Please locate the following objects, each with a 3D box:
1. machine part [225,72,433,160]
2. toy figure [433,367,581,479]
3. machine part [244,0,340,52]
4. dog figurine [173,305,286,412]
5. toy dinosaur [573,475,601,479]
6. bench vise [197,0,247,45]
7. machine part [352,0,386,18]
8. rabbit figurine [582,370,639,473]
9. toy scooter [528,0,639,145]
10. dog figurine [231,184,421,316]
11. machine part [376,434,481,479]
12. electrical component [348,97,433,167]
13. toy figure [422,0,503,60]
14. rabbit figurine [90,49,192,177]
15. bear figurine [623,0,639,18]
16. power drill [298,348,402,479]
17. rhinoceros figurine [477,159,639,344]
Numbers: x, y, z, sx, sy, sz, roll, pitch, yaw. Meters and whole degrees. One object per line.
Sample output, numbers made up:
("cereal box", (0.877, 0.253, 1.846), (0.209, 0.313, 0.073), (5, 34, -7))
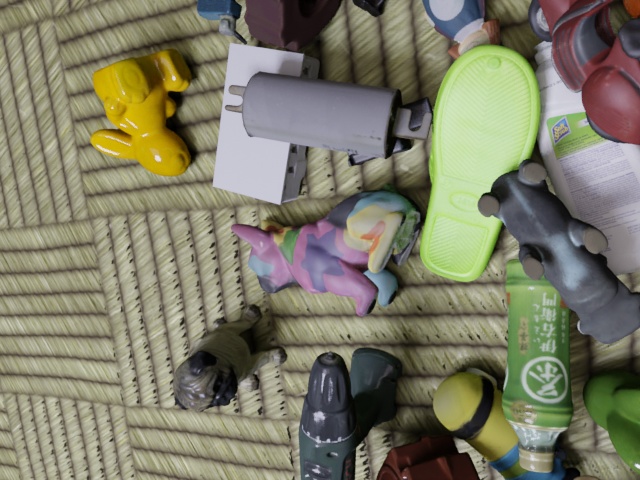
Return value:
("machine part", (0.003, -0.141, 0.608), (0.243, 0.079, 0.079), (13, 105, 15))
("toy figure", (0.217, 0.229, 0.635), (0.180, 0.089, 0.082), (46, 106, 12))
("machine part", (-0.018, -0.300, 0.597), (0.056, 0.179, 0.179), (32, 111, 12))
("dog figurine", (-0.162, 0.186, 0.747), (0.121, 0.190, 0.172), (49, 117, 9))
("toy dinosaur", (0.337, 0.326, 0.547), (0.198, 0.105, 0.471), (29, 140, -13))
("bench vise", (-0.121, -0.374, 0.659), (0.224, 0.129, 0.240), (8, 95, 20))
("machine part", (0.090, -0.323, 0.618), (0.139, 0.039, 0.084), (-42, 86, 24))
("rabbit figurine", (0.347, 0.189, 0.540), (0.170, 0.159, 0.121), (13, 94, 43))
("toy scooter", (0.259, -0.171, 0.467), (0.075, 0.135, 0.184), (-32, 83, -2))
("dog figurine", (-0.001, -0.002, 0.685), (0.219, 0.108, 0.191), (24, 110, 22))
("machine part", (0.134, 0.347, 0.619), (0.087, 0.201, 0.200), (-7, 143, -10))
("electrical component", (0.082, -0.140, 0.651), (0.119, 0.048, 0.074), (-19, 93, 26))
("toy figure", (0.161, -0.236, 0.594), (0.154, 0.058, 0.064), (60, 155, 2))
("rabbit figurine", (-0.255, -0.166, 0.770), (0.162, 0.122, 0.173), (-12, 113, 29))
("bear figurine", (0.363, -0.184, 0.470), (0.120, 0.132, 0.196), (-30, 79, -1))
("power drill", (0.039, 0.206, 0.650), (0.086, 0.207, 0.231), (8, 106, 16))
("rhinoceros figurine", (0.228, 0.012, 0.515), (0.073, 0.112, 0.190), (-38, 71, 14))
